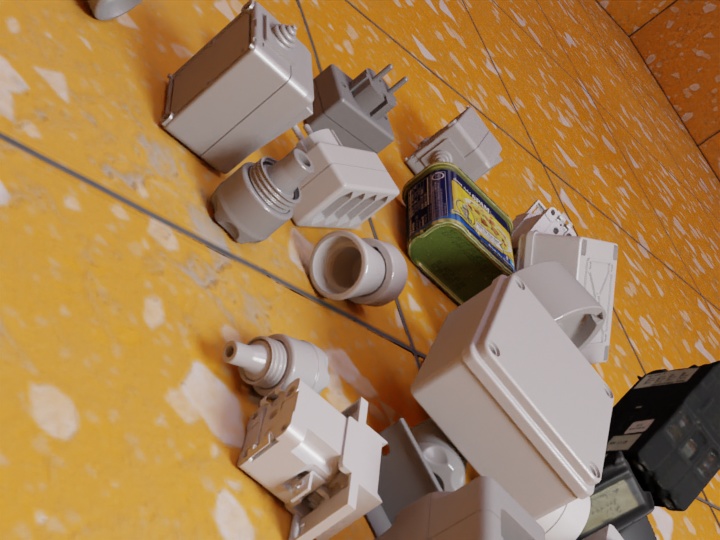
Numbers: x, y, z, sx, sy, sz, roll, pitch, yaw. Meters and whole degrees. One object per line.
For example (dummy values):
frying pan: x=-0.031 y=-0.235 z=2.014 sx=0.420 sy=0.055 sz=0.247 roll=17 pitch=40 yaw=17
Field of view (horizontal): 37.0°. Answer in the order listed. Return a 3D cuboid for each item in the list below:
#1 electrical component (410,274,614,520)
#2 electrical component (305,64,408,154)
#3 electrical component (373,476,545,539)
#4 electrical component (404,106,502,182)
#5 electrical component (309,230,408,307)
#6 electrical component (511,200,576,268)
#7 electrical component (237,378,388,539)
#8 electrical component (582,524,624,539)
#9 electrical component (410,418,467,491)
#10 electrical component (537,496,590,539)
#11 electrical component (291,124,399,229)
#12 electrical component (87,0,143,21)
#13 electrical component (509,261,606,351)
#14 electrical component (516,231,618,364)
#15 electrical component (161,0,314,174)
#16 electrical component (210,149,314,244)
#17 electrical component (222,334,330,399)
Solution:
electrical component: x=0.093 y=0.073 z=0.636 sx=0.108 sy=0.056 sz=0.108 roll=50 pitch=28 yaw=-7
electrical component: x=0.003 y=-0.133 z=0.851 sx=0.066 sy=0.077 sz=0.047 roll=32 pitch=31 yaw=-40
electrical component: x=0.041 y=0.145 z=0.514 sx=0.050 sy=0.089 sz=0.055 roll=46 pitch=24 yaw=-18
electrical component: x=0.088 y=-0.102 z=0.985 sx=0.061 sy=0.062 sz=0.096 roll=51 pitch=23 yaw=-6
electrical component: x=0.000 y=0.000 z=0.700 sx=0.055 sy=0.045 sz=0.045 roll=13 pitch=46 yaw=-57
electrical component: x=0.163 y=-0.027 z=1.003 sx=0.042 sy=0.064 sz=0.081 roll=48 pitch=65 yaw=-10
electrical component: x=-0.024 y=0.092 z=0.531 sx=0.064 sy=0.042 sz=0.081 roll=41 pitch=25 yaw=-18
electrical component: x=0.178 y=0.245 z=0.667 sx=0.150 sy=0.062 sz=0.089 roll=53 pitch=23 yaw=-1
electrical component: x=0.041 y=0.109 z=0.627 sx=0.043 sy=0.043 sz=0.062 roll=49 pitch=22 yaw=-11
electrical component: x=0.111 y=0.148 z=0.690 sx=0.047 sy=0.055 sz=0.055 roll=39 pitch=26 yaw=-21
electrical component: x=-0.025 y=-0.073 z=0.752 sx=0.075 sy=0.047 sz=0.083 roll=59 pitch=24 yaw=15
electrical component: x=-0.160 y=-0.189 z=0.664 sx=0.055 sy=0.045 sz=0.045 roll=54 pitch=23 yaw=2
electrical component: x=0.121 y=0.038 z=0.800 sx=0.108 sy=0.108 sz=0.060 roll=14 pitch=38 yaw=-56
electrical component: x=0.176 y=0.025 z=0.916 sx=0.109 sy=0.056 sz=0.108 roll=4 pitch=91 yaw=-60
electrical component: x=-0.068 y=-0.114 z=0.666 sx=0.061 sy=0.096 sz=0.061 roll=39 pitch=28 yaw=-31
electrical component: x=-0.055 y=-0.047 z=0.639 sx=0.043 sy=0.062 sz=0.043 roll=42 pitch=24 yaw=-24
electrical component: x=-0.046 y=0.049 z=0.558 sx=0.061 sy=0.035 sz=0.035 roll=24 pitch=37 yaw=-45
